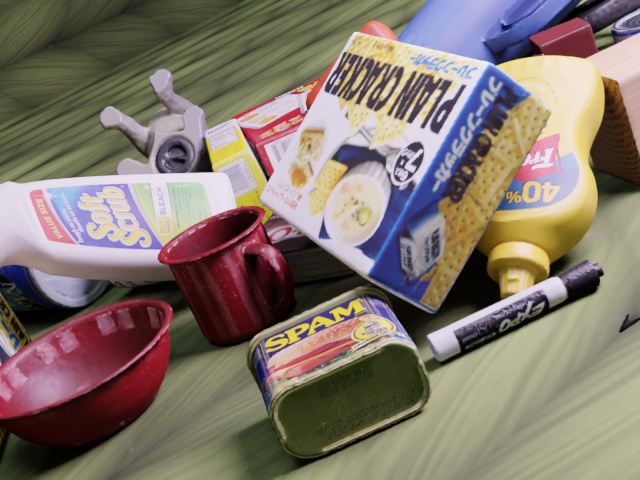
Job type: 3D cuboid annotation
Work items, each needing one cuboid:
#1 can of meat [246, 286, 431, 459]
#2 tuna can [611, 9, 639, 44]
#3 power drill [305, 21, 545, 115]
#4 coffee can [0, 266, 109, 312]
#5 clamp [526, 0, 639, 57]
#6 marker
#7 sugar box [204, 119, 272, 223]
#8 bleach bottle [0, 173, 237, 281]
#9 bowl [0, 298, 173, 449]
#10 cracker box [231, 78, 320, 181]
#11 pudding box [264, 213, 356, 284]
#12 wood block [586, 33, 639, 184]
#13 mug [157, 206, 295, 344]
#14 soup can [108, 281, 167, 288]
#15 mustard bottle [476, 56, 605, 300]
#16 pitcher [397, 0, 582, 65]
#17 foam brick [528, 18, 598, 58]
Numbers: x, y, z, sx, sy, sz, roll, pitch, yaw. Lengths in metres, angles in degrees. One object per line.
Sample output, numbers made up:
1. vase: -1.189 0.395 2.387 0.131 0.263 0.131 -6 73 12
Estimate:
1. can of meat: 0.011 0.082 0.659 0.102 0.057 0.084 -24 21 -3
2. tuna can: 0.348 -0.219 1.107 0.086 0.034 0.086 -21 18 7
3. power drill: 0.086 -0.110 0.895 0.184 0.057 0.188 -49 50 5
4. coffee can: -0.300 0.024 1.113 0.141 0.103 0.102 -7 25 41
5. clamp: 0.274 -0.234 1.199 0.210 0.036 0.164 -20 18 46
6. marker: 0.126 0.044 0.681 0.121 0.020 0.020 -25 19 -4
7. sugar box: -0.081 -0.063 1.104 0.048 0.093 0.176 -25 18 -4
8. bleach bottle: -0.198 -0.005 0.924 0.250 0.102 0.068 -4 -21 -22
9. bowl: -0.175 0.108 0.807 0.162 0.055 0.162 -21 19 7
10. cracker box: -0.004 -0.130 1.229 0.164 0.072 0.214 -25 18 -5
11. pudding box: -0.006 0.001 0.923 0.114 0.039 0.090 -13 22 30
12. wood block: 0.309 -0.131 0.827 0.206 0.091 0.090 -26 19 -6
13. mug: -0.063 0.029 0.848 0.117 0.081 0.093 -4 27 45
14. soup can: -0.160 0.009 1.041 0.102 0.068 0.068 -11 23 35
15. mustard bottle: 0.145 -0.040 0.747 0.096 0.058 0.191 -3 56 24
16. pitcher: 0.185 -0.241 1.131 0.243 0.145 0.149 -48 -18 -5
17. foam brick: 0.240 -0.166 1.025 0.053 0.078 0.051 -21 20 7
